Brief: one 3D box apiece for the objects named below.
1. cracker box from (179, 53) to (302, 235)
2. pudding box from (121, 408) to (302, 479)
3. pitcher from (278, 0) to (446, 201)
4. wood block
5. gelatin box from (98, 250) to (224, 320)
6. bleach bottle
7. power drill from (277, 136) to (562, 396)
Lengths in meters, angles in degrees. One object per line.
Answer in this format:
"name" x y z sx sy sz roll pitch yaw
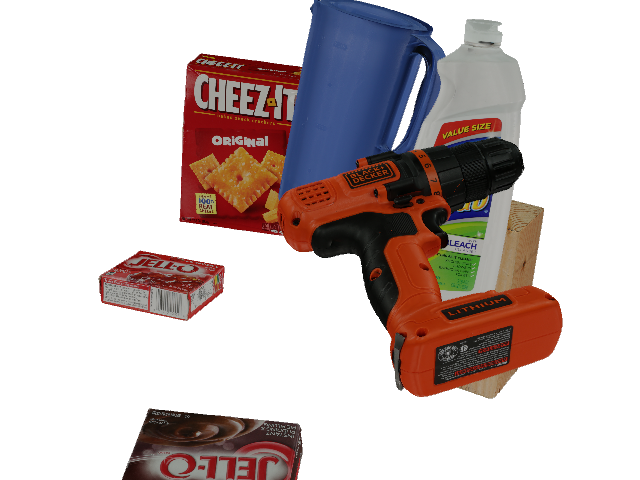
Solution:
"cracker box" -0.092 -0.119 1.372 0.164 0.214 0.072 9 23 7
"pudding box" -0.074 0.160 0.725 0.113 0.039 0.090 3 29 6
"pitcher" 0.038 -0.137 1.181 0.145 0.243 0.149 11 20 -10
"wood block" 0.185 0.061 1.212 0.090 0.206 0.090 16 26 25
"gelatin box" -0.141 0.038 0.952 0.089 0.030 0.073 10 20 18
"bleach bottle" 0.116 -0.062 0.915 0.103 0.251 0.068 9 18 13
"power drill" 0.082 0.007 0.708 0.184 0.057 0.188 -17 42 -11
